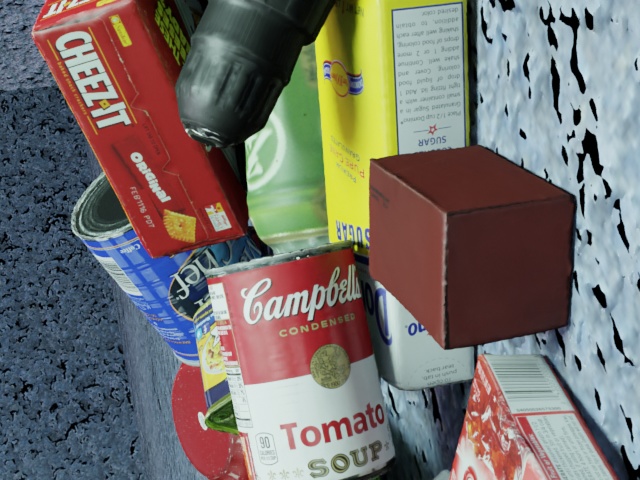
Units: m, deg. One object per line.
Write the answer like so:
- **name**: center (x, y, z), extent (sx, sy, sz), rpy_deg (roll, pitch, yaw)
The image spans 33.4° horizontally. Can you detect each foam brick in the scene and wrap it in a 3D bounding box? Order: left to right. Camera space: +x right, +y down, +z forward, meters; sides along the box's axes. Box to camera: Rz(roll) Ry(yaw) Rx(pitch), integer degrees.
- **foam brick**: center (0.055, -0.001, 0.405), extent (0.078, 0.051, 0.053), rpy_deg (-132, 37, -64)

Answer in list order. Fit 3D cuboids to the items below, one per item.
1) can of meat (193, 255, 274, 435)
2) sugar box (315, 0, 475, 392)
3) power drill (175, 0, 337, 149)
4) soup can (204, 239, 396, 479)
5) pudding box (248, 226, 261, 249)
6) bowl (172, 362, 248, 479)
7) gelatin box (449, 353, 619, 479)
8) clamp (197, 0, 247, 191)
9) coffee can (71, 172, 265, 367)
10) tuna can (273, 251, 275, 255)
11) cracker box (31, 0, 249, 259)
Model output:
- **can of meat**: center (-0.038, 0.071, 0.719), extent (0.102, 0.057, 0.084), rpy_deg (-38, 50, 31)
- **sugar box**: center (0.032, -0.029, 0.486), extent (0.093, 0.048, 0.176), rpy_deg (-135, 40, -65)
- **power drill**: center (0.010, -0.121, 0.371), extent (0.184, 0.057, 0.188), rpy_deg (-69, 19, -5)
- **soup can**: center (-0.008, 0.056, 0.476), extent (0.069, 0.068, 0.102), rpy_deg (165, 93, -75)
- **pudding box**: center (-0.075, 0.033, 0.932), extent (0.114, 0.039, 0.090), rpy_deg (-174, 76, -75)
- **bowl**: center (-0.072, 0.138, 0.847), extent (0.162, 0.055, 0.162), rpy_deg (17, 112, 51)
- **gelatin box**: center (0.075, 0.095, 0.387), extent (0.089, 0.030, 0.073), rpy_deg (-108, 23, -60)
- **clamp**: center (-0.052, -0.140, 0.659), extent (0.210, 0.036, 0.164), rpy_deg (-82, -24, -52)
- **coffee can**: center (-0.103, 0.011, 0.795), extent (0.140, 0.103, 0.103), rpy_deg (57, -179, -33)
- **tuna can**: center (-0.004, 0.001, 0.660), extent (0.086, 0.033, 0.086), rpy_deg (171, 90, -75)
- **cracker box**: center (-0.100, -0.117, 0.683), extent (0.213, 0.072, 0.164), rpy_deg (-90, -20, -54)
